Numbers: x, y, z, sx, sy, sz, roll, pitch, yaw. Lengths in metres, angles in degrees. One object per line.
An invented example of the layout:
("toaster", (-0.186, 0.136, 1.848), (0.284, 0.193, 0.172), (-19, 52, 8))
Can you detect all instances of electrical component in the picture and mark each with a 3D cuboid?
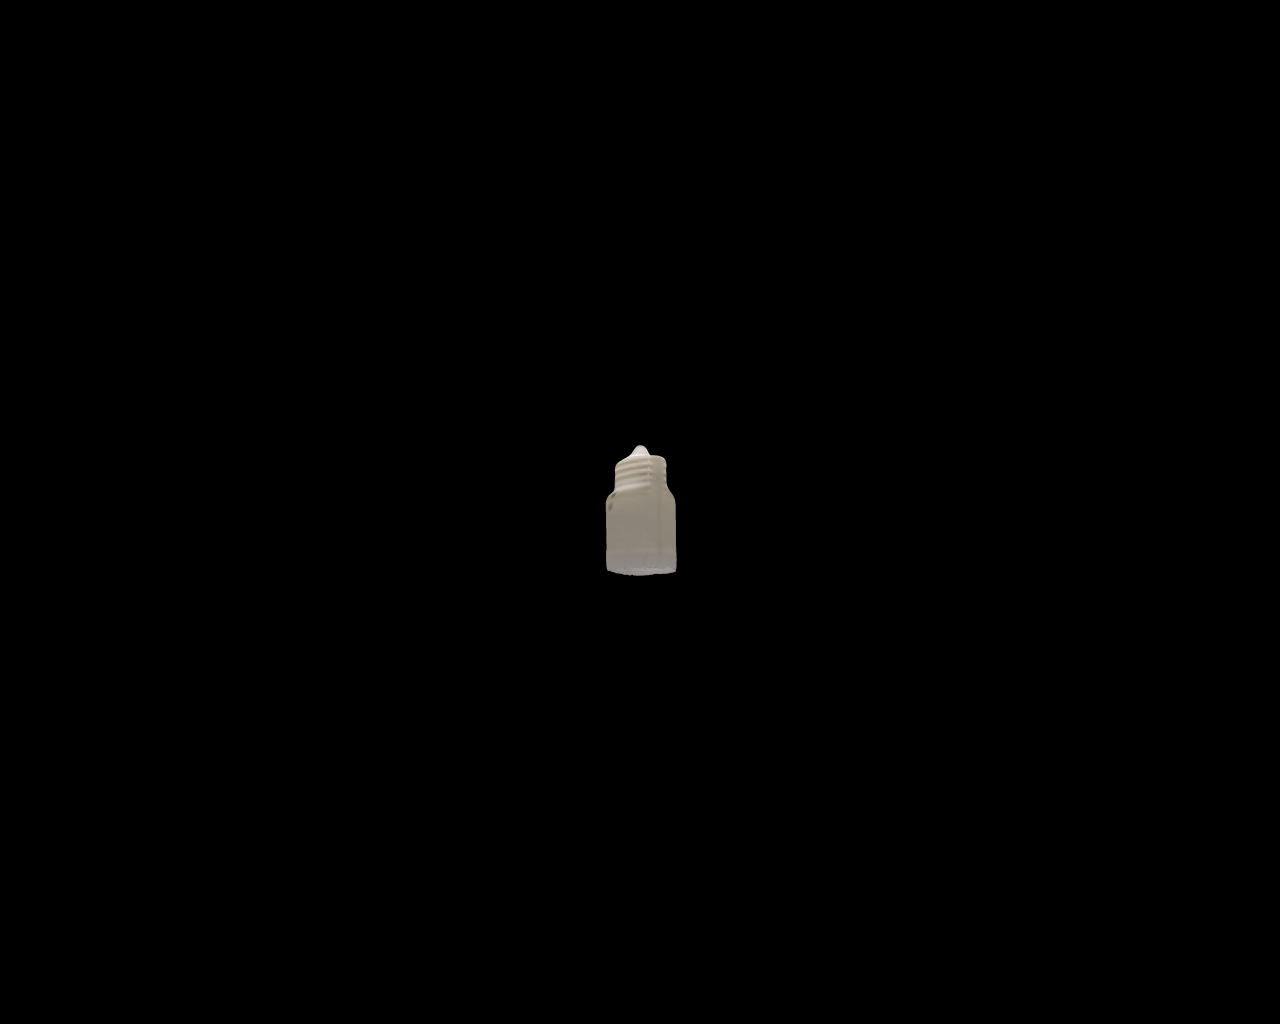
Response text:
("electrical component", (0.001, -0.003, 0.650), (0.043, 0.081, 0.043), (0, -9, 0))
